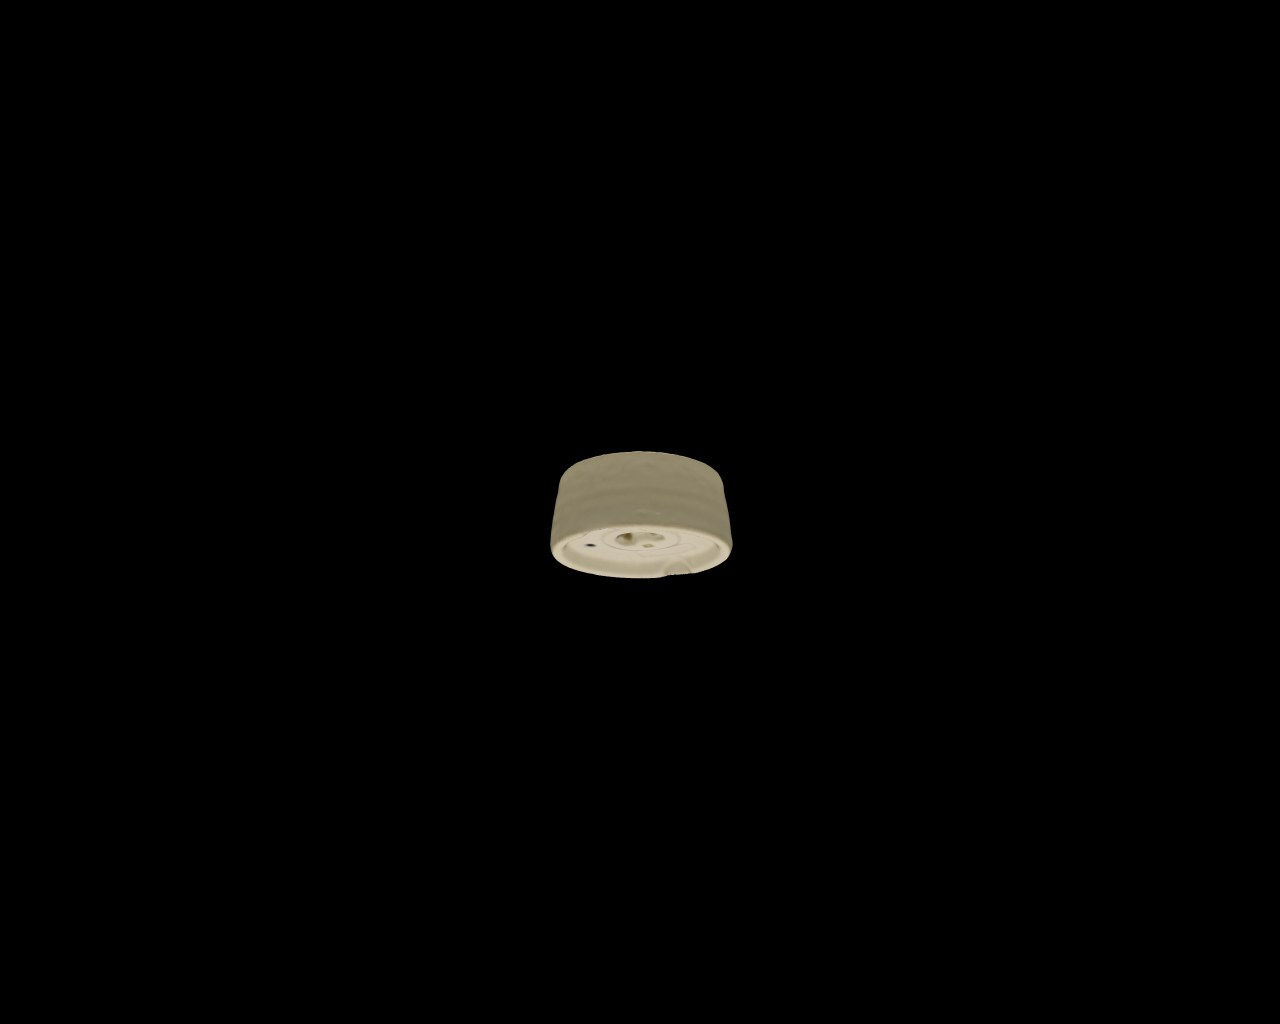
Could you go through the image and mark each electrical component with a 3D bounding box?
[{"bbox_3d":[0.001,-0.003,0.650,0.108,0.060,0.108,0,-19,0],"label":"electrical component"}]
